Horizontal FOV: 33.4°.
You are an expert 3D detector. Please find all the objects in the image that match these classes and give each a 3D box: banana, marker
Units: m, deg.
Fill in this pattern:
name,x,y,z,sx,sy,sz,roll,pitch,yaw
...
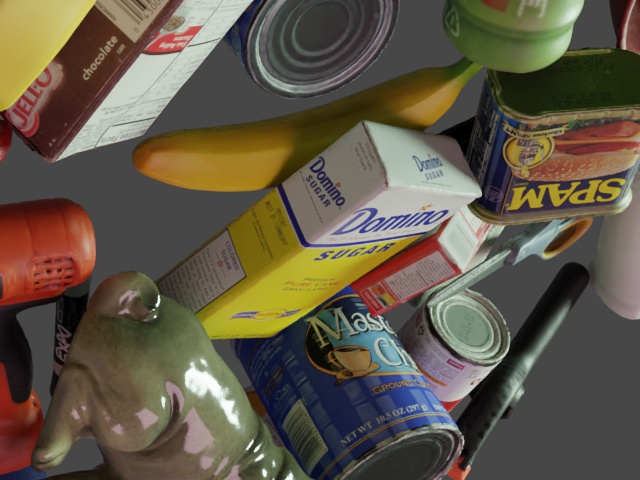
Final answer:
name,x,y,z,sx,sy,sz,roll,pitch,yaw
banana,-0.005,-0.061,0.578,0.197,0.037,0.070,-20,149,-13
marker,-0.148,0.056,0.629,0.020,0.020,0.121,-12,141,-27

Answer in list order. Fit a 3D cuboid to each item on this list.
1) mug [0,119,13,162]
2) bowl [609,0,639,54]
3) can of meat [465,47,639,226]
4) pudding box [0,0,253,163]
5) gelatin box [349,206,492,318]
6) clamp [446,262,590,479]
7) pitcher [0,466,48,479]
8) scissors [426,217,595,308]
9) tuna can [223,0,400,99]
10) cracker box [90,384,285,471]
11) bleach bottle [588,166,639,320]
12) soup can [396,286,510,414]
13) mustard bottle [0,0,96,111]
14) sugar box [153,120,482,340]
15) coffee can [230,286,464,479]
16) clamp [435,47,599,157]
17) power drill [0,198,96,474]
name,x,y,z,sx,sy,sz,roll,pitch,yaw
mug,-0.183,-0.035,0.433,0.117,0.081,0.093,-17,143,-21
bowl,0.224,-0.164,0.615,0.162,0.055,0.162,-21,144,-16
can of meat,0.135,-0.059,0.602,0.102,0.057,0.084,-6,140,-10
pudding box,-0.075,-0.088,0.456,0.114,0.039,0.090,-45,178,20
gelatin box,0.067,0.003,0.661,0.073,0.030,0.089,-30,-167,38
clamp,0.146,0.111,0.845,0.209,0.036,0.165,-39,158,-54
pitcher,-0.202,0.264,0.645,0.149,0.243,0.145,2,136,-32
scissors,0.147,-0.009,0.738,0.201,0.016,0.096,-14,139,-51
tuna can,-0.005,-0.111,0.520,0.086,0.034,0.086,-21,143,-16
cracker box,-0.056,0.204,0.756,0.213,0.164,0.072,-27,147,-7
bleach bottle,0.254,-0.047,0.781,0.102,0.068,0.251,-28,143,-10
soup can,0.080,0.087,0.760,0.068,0.068,0.102,-4,145,-35
mustard bottle,-0.077,-0.141,0.370,0.192,0.096,0.058,-45,138,16
sugar box,-0.004,0.001,0.606,0.177,0.048,0.093,-33,159,34
coffee can,0.015,0.100,0.703,0.102,0.140,0.103,-21,144,-16
clamp,0.126,-0.078,0.663,0.171,0.039,0.120,3,143,-35
power drill,-0.211,0.060,0.550,0.184,0.057,0.188,-8,140,-23
